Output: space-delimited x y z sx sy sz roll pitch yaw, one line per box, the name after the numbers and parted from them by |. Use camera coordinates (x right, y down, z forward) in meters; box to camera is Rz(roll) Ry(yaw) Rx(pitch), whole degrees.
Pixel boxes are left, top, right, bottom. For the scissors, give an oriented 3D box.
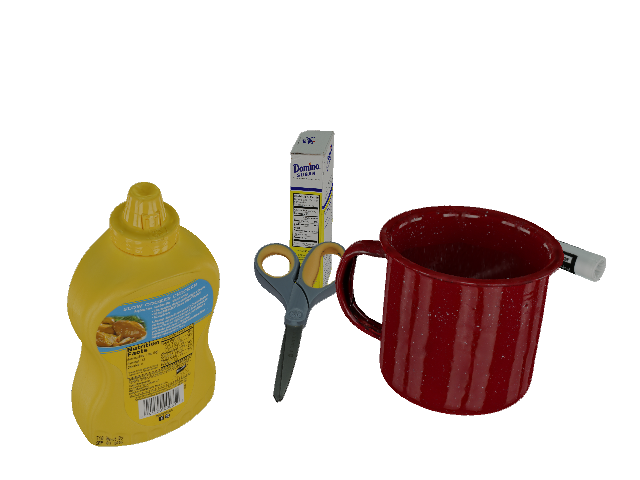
-0.037 0.060 0.937 0.096 0.016 0.201 15 40 17 | scissors

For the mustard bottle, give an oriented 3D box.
-0.111 0.044 0.672 0.096 0.192 0.058 -18 47 -27 | mustard bottle

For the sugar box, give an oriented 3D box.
-0.011 -0.032 1.242 0.048 0.176 0.093 2 22 7 | sugar box

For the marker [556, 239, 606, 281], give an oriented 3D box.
0.151 0.001 0.782 0.121 0.020 0.020 24 15 37 | marker

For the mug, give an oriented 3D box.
0.062 0.034 0.559 0.117 0.081 0.093 12 26 17 | mug
